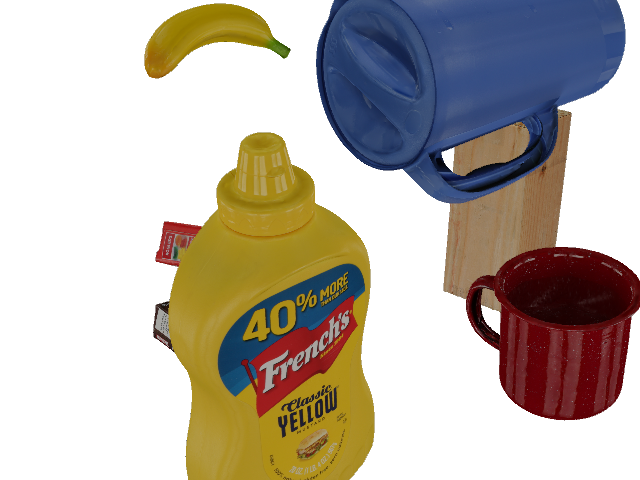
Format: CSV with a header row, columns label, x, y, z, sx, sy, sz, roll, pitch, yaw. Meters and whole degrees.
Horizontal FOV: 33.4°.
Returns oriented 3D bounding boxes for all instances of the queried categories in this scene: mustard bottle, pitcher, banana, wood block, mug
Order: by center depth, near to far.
label,x,y,z,sx,sy,sz,roll,pitch,yaw
mustard bottle,-0.020,0.039,0.481,0.096,0.192,0.058,-23,39,-28
mug,0.149,0.059,0.704,0.117,0.081,0.093,17,38,29
pitcher,0.131,-0.135,0.841,0.242,0.149,0.145,-19,34,-34
banana,-0.108,-0.197,1.029,0.070,0.037,0.197,44,38,20
wood block,0.199,-0.039,1.146,0.090,0.206,0.090,20,28,37

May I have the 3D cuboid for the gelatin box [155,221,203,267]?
label,x,y,z,sx,sy,sz,roll,pitch,yaw
gelatin box,-0.052,0.012,0.696,0.073,0.030,0.089,9,-5,24

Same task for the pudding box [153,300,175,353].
label,x,y,z,sx,sy,sz,roll,pitch,yaw
pudding box,-0.086,0.083,0.997,0.090,0.039,0.113,30,31,36
